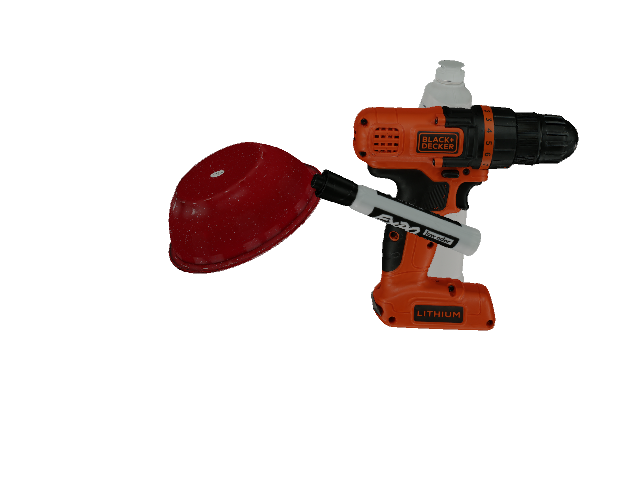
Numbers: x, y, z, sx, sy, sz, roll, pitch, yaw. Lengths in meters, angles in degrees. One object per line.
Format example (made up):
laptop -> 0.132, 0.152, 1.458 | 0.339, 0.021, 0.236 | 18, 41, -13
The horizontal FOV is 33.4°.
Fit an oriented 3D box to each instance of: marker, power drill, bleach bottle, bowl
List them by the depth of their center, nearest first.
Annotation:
marker -> 0.049, -0.018, 0.692 | 0.121, 0.020, 0.020 | 21, -7, -19
power drill -> 0.116, -0.021, 0.892 | 0.184, 0.188, 0.057 | 2, 16, -1
bowl -> -0.081, -0.042, 0.978 | 0.162, 0.055, 0.162 | -22, 30, 13
bleach bottle -> 0.133, -0.072, 1.186 | 0.068, 0.251, 0.102 | -1, 25, -11
